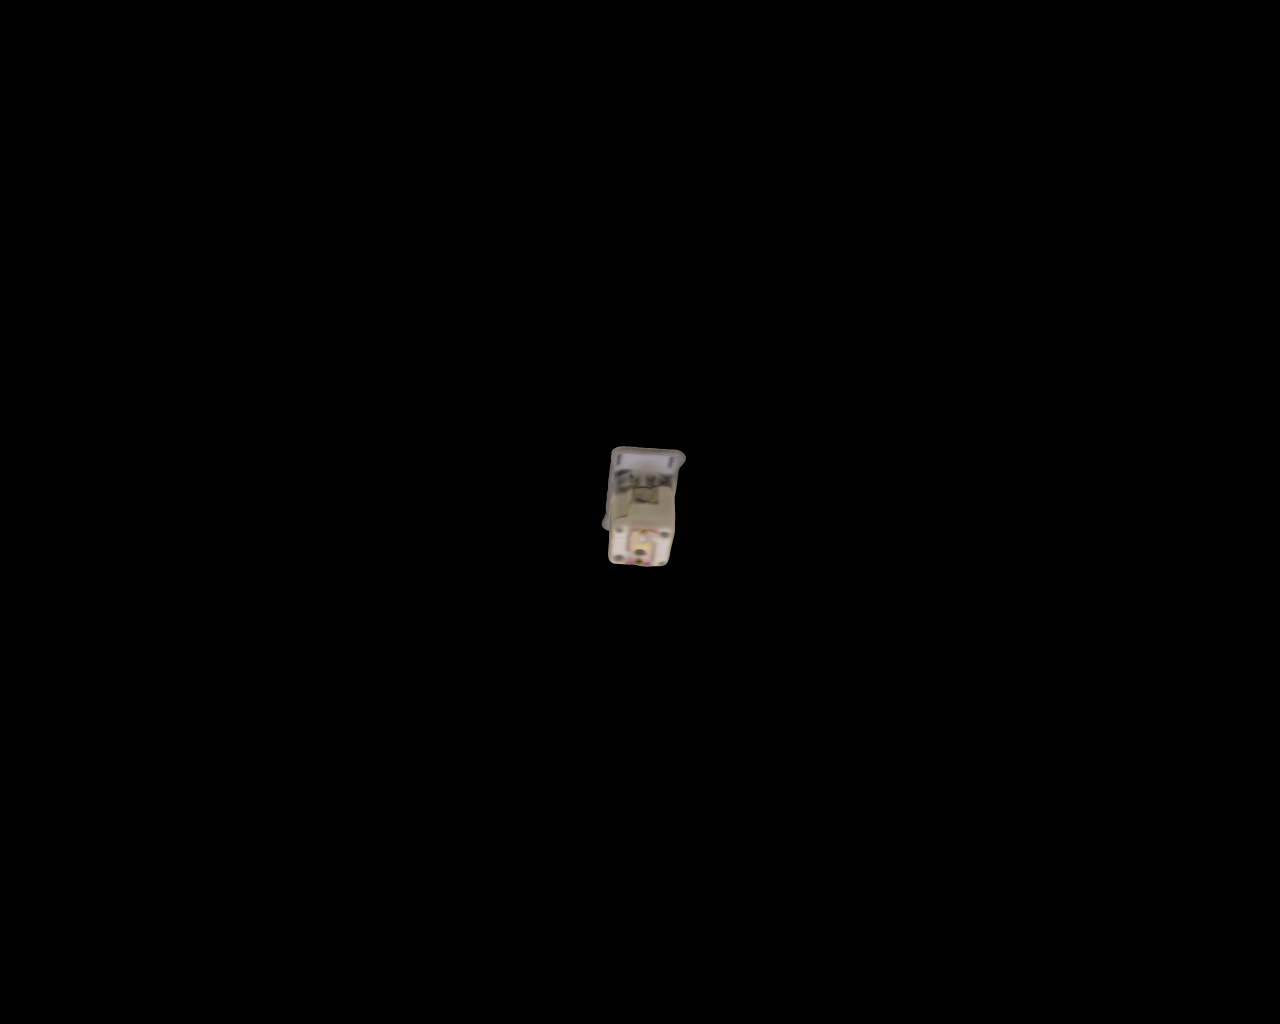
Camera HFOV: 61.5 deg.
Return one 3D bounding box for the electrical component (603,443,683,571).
[{"bbox_3d":[0.001,-0.003,0.650,0.042,0.064,0.080,3,-37,-4],"label":"electrical component"}]
